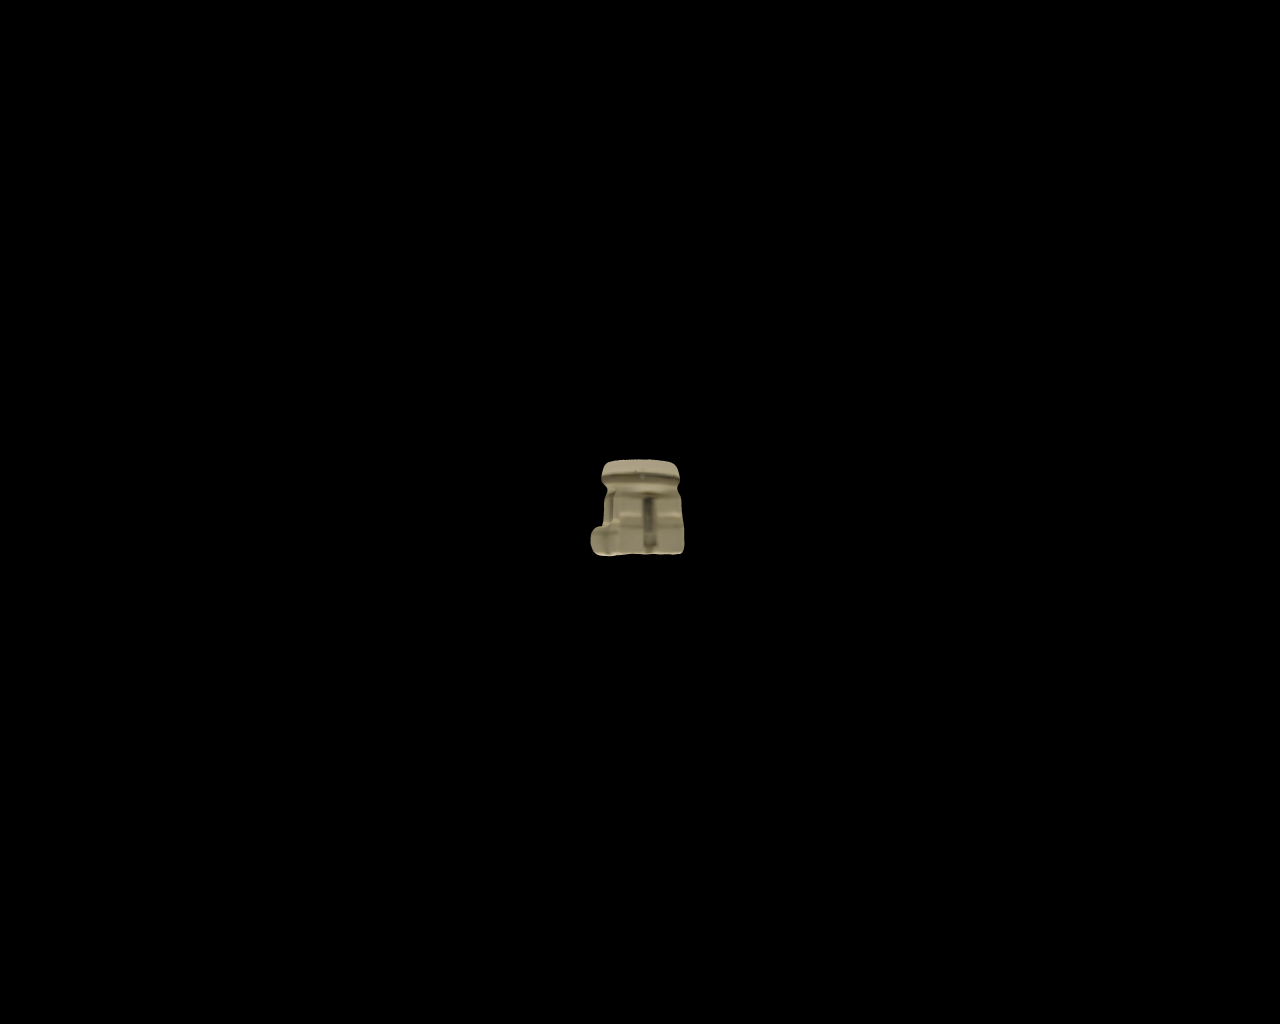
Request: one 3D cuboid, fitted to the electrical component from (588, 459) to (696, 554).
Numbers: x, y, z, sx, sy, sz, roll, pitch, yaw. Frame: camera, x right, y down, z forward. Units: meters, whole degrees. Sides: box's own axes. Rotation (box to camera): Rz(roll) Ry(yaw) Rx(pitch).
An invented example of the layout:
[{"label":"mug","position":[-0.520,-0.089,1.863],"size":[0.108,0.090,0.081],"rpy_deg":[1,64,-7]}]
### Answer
[{"label":"electrical component","position":[0.001,-0.003,0.650],"size":[0.066,0.055,0.048],"rpy_deg":[1,-4,-20]}]
